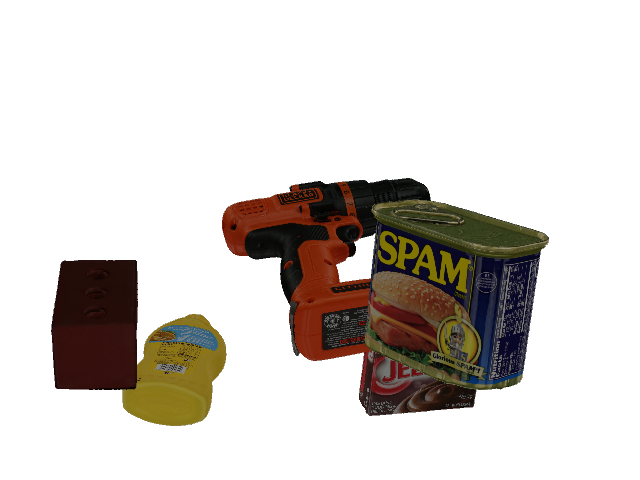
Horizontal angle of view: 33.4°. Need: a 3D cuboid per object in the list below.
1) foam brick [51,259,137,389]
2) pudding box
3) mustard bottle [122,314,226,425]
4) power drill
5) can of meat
[{"bbox_3d":[-0.146,0.054,0.700,0.053,0.051,0.078,0,31,-10],"label":"foam brick"},{"bbox_3d":[0.097,0.118,1.026,0.113,0.090,0.039,-3,28,-17],"label":"pudding box"},{"bbox_3d":[-0.161,0.139,1.242,0.096,0.058,0.191,5,26,4],"label":"mustard bottle"},{"bbox_3d":[0.024,0.013,0.864,0.184,0.057,0.188,-11,33,-10],"label":"power drill"},{"bbox_3d":[0.073,0.029,0.604,0.057,0.084,0.102,-9,20,-41],"label":"can of meat"}]
